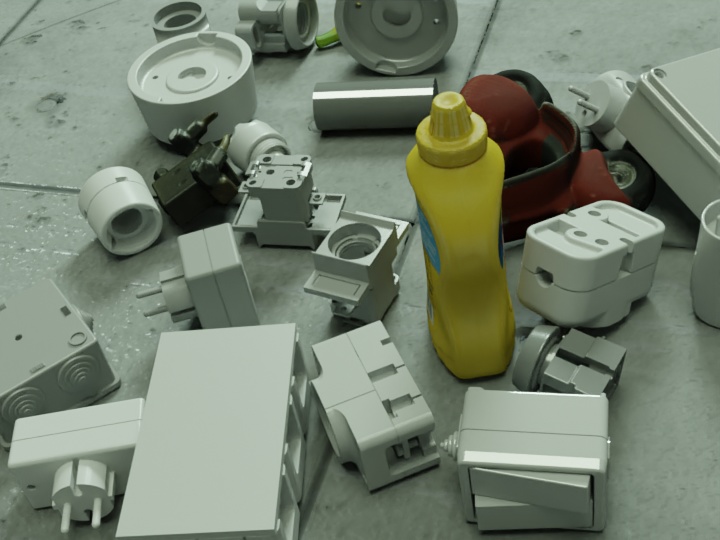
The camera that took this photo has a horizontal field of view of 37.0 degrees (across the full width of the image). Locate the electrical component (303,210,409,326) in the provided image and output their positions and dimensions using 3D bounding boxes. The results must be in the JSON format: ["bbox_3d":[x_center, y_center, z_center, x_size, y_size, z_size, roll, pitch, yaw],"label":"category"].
[{"bbox_3d":[0.000,0.000,0.744,0.042,0.063,0.081,15,50,24],"label":"electrical component"}]

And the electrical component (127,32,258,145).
[{"bbox_3d":[-0.141,-0.152,0.932,0.108,0.060,0.108,-6,44,6],"label":"electrical component"}]

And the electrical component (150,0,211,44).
[{"bbox_3d":[-0.163,-0.215,1.006,0.050,0.055,0.089,-16,44,-5],"label":"electrical component"}]

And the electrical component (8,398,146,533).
[{"bbox_3d":[-0.168,0.127,0.659,0.083,0.047,0.075,-10,43,2],"label":"electrical component"}]

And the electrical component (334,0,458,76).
[{"bbox_3d":[0.035,-0.234,0.952,0.108,0.108,0.060,-1,38,11],"label":"electrical component"}]

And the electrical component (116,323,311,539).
[{"bbox_3d":[-0.082,0.110,0.648,0.089,0.061,0.150,-4,44,7],"label":"electrical component"}]

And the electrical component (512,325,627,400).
[{"bbox_3d":[0.128,0.063,0.666,0.055,0.048,0.066,24,53,22],"label":"electrical component"}]

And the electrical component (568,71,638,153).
[{"bbox_3d":[0.194,-0.122,0.827,0.079,0.044,0.077,18,34,-29],"label":"electrical component"}]

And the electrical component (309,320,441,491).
[{"bbox_3d":[0.005,0.084,0.665,0.056,0.050,0.089,-20,45,-9],"label":"electrical component"}]

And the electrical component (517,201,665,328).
[{"bbox_3d":[0.151,-0.002,0.706,0.095,0.059,0.054,-19,37,-37],"label":"electrical component"}]

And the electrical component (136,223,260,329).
[{"bbox_3d":[-0.117,0.014,0.752,0.077,0.065,0.047,-16,44,-5],"label":"electrical component"}]

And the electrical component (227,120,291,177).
[{"bbox_3d":[-0.076,-0.092,0.870,0.043,0.043,0.062,-33,48,-21],"label":"electrical component"}]

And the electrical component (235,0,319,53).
[{"bbox_3d":[-0.075,-0.236,1.009,0.057,0.058,0.078,6,45,21],"label":"electrical component"}]

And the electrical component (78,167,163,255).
[{"bbox_3d":[-0.185,-0.045,0.837,0.055,0.055,0.047,-26,49,-15],"label":"electrical component"}]

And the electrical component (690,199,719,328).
[{"bbox_3d":[0.246,-0.016,0.699,0.043,0.077,0.079,15,49,25],"label":"electrical component"}]

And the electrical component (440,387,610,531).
[{"bbox_3d":[0.092,0.110,0.612,0.096,0.061,0.061,1,45,13],"label":"electrical component"}]

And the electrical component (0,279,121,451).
[{"bbox_3d":[-0.227,0.061,0.739,0.100,0.048,0.100,-31,47,-20],"label":"electrical component"}]

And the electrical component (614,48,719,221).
[{"bbox_3d":[0.258,-0.098,0.761,0.109,0.056,0.108,-20,62,-30],"label":"electrical component"}]

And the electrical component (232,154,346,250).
[{"bbox_3d":[-0.056,-0.053,0.810,0.081,0.063,0.042,3,46,14],"label":"electrical component"}]
